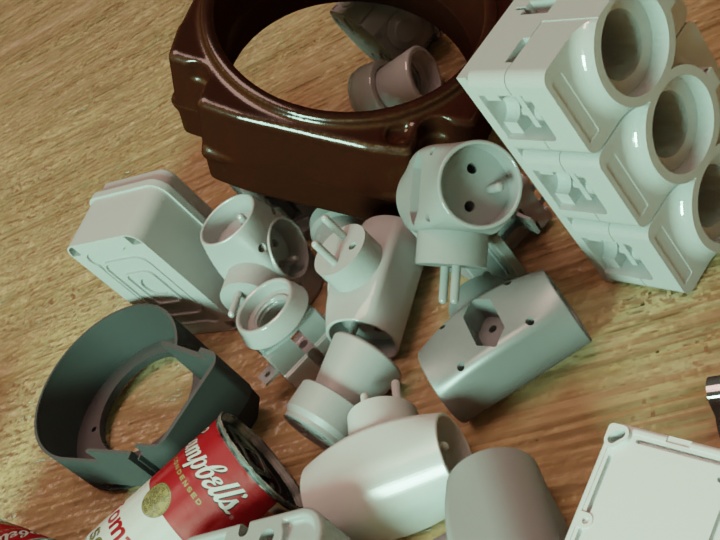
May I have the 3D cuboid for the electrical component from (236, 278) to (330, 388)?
[{"bbox_3d":[-0.042,0.038,0.647,0.066,0.055,0.048,-47,34,-7],"label":"electrical component"}]

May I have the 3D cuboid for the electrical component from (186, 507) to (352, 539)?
[{"bbox_3d":[-0.041,0.157,0.512,0.095,0.059,0.053,-21,39,28],"label":"electrical component"}]

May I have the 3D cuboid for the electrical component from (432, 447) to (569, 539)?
[{"bbox_3d":[0.051,0.128,0.466,0.079,0.044,0.077,-32,35,15],"label":"electrical component"}]

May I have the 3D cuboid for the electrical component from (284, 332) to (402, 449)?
[{"bbox_3d":[-0.010,0.068,0.591,0.045,0.045,0.055,12,61,50],"label":"electrical component"}]

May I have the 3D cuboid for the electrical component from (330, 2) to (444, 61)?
[{"bbox_3d":[0.021,-0.191,0.817,0.051,0.080,0.080,-50,34,-2],"label":"electrical component"}]

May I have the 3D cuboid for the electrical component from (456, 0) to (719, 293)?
[{"bbox_3d":[0.129,-0.070,0.512,0.062,0.150,0.089,12,61,52],"label":"electrical component"}]

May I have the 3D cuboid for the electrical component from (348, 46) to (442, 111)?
[{"bbox_3d":[0.025,-0.133,0.778,0.055,0.045,0.045,-13,44,36],"label":"electrical component"}]

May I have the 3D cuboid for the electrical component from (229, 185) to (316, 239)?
[{"bbox_3d":[-0.044,-0.059,0.754,0.078,0.057,0.058,-16,42,33],"label":"electrical component"}]

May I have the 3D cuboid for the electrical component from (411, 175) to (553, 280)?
[{"bbox_3d":[0.072,-0.026,0.618,0.063,0.042,0.081,-47,35,-8],"label":"electrical component"}]

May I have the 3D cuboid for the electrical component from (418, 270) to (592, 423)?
[{"bbox_3d":[0.069,0.029,0.558,0.077,0.043,0.079,-35,35,10],"label":"electrical component"}]

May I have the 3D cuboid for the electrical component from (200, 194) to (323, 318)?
[{"bbox_3d":[-0.066,0.005,0.688,0.044,0.077,0.079,-16,42,32],"label":"electrical component"}]

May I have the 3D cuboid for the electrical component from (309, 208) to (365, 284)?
[{"bbox_3d":[-0.011,-0.016,0.692,0.040,0.040,0.046,-29,41,18],"label":"electrical component"}]

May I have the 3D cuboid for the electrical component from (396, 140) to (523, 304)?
[{"bbox_3d":[0.048,-0.022,0.550,0.077,0.043,0.079,174,101,-77],"label":"electrical component"}]

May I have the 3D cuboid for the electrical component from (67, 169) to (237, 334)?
[{"bbox_3d":[-0.130,-0.010,0.737,0.078,0.113,0.057,-8,50,39],"label":"electrical component"}]

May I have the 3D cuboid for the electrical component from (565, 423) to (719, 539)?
[{"bbox_3d":[0.117,0.117,0.405,0.062,0.061,0.096,9,68,48],"label":"electrical component"}]

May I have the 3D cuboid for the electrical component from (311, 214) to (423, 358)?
[{"bbox_3d":[0.000,0.000,0.624,0.044,0.079,0.077,-14,45,39],"label":"electrical component"}]

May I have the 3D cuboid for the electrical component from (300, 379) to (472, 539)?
[{"bbox_3d":[0.013,0.090,0.540,0.077,0.043,0.079,-25,44,20],"label":"electrical component"}]
